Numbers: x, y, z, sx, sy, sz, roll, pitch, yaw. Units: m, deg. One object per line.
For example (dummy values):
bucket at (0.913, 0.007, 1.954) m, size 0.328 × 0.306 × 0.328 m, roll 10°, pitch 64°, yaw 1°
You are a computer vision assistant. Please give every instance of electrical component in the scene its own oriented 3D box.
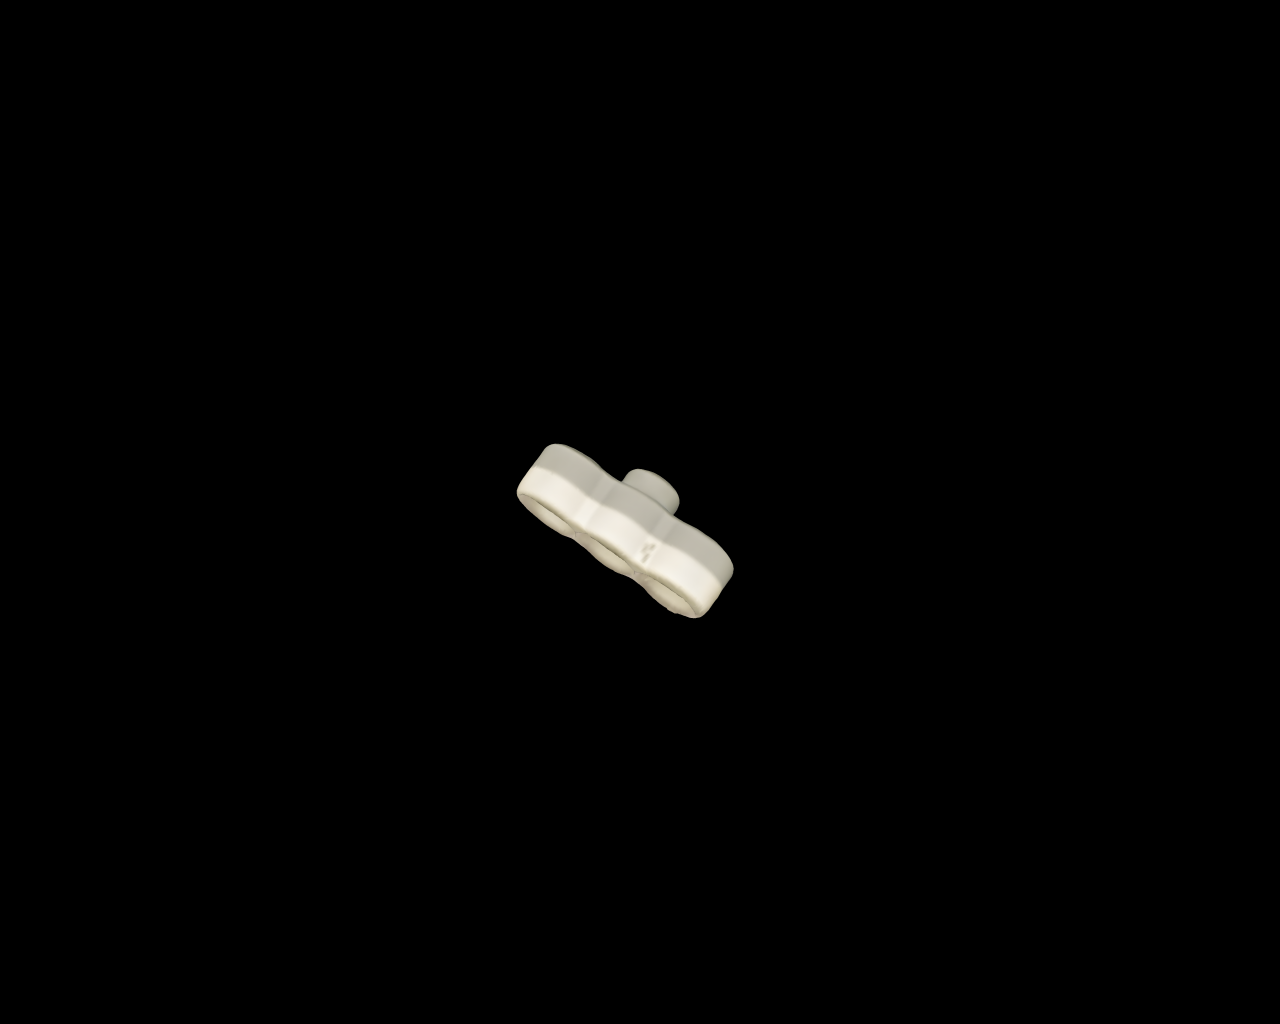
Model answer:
electrical component at (0.001, -0.003, 0.650) m, size 0.138 × 0.074 × 0.052 m, roll 33°, pitch -16°, yaw 11°
